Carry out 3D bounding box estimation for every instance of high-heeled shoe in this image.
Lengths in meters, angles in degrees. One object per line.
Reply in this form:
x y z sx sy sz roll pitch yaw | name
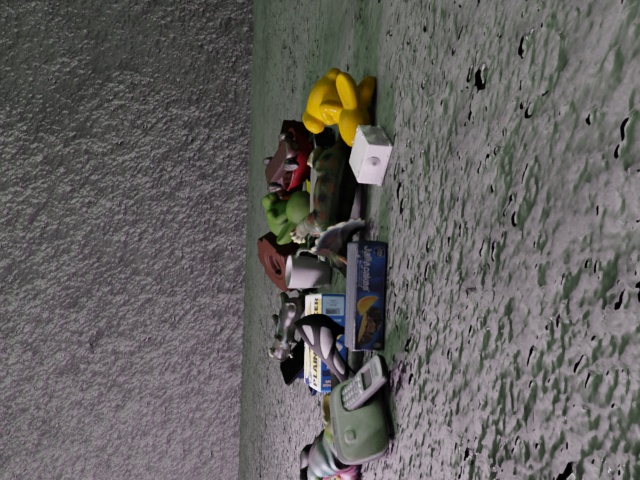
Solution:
0.007 0.270 1.100 0.086 0.145 0.248 -138 54 -73 | high-heeled shoe

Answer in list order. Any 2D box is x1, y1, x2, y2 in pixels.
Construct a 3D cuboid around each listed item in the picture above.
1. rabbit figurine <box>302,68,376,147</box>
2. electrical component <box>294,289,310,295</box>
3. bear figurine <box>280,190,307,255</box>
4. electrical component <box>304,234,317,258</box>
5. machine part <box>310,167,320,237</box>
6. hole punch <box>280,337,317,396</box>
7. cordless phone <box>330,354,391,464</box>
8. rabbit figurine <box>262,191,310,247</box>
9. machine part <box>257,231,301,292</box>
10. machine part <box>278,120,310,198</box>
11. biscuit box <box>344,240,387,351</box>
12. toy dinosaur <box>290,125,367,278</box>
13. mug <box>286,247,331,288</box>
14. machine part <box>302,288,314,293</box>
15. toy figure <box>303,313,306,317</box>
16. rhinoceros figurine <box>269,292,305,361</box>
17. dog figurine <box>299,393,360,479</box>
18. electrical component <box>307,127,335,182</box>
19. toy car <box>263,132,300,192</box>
0.060 -0.271 1.123 0.173 0.122 0.162 63 140 37 | rabbit figurine
-0.039 0.165 1.485 0.094 0.021 0.063 55 152 23 | electrical component
-0.059 -0.032 1.543 0.120 0.132 0.196 126 126 -68 | bear figurine
-0.003 -0.004 1.377 0.119 0.048 0.075 -53 34 37 | electrical component
0.014 -0.094 1.281 0.079 0.079 0.243 151 120 -74 | machine part
-0.031 0.327 1.402 0.115 0.092 0.142 -52 19 9 | hole punch
0.087 0.288 0.917 0.184 0.089 0.147 115 154 -47 | cordless phone
-0.075 -0.062 1.356 0.170 0.121 0.159 150 125 -65 | rabbit figurine
-0.110 0.061 1.487 0.180 0.056 0.179 41 148 33 | machine part
-0.083 -0.240 1.604 0.201 0.087 0.201 -87 6 -56 | machine part
0.084 0.101 0.998 0.063 0.059 0.202 177 95 -77 | biscuit box
0.035 -0.108 1.142 0.192 0.131 0.404 -17 66 62 | toy dinosaur
-0.026 0.070 1.348 0.081 0.107 0.109 -123 42 -66 | mug
-0.043 0.108 1.541 0.139 0.039 0.084 -171 72 -76 | machine part
-0.021 0.214 1.409 0.064 0.058 0.154 -46 1 -19 | toy figure
-0.082 0.224 1.383 0.112 0.073 0.190 -113 36 -58 | rhinoceros figurine
0.029 0.400 1.080 0.192 0.108 0.219 -137 56 -75 | dog figurine
0.002 -0.209 1.393 0.134 0.058 0.115 109 161 -49 | electrical component
-0.094 -0.186 1.314 0.202 0.053 0.089 137 122 -63 | toy car
